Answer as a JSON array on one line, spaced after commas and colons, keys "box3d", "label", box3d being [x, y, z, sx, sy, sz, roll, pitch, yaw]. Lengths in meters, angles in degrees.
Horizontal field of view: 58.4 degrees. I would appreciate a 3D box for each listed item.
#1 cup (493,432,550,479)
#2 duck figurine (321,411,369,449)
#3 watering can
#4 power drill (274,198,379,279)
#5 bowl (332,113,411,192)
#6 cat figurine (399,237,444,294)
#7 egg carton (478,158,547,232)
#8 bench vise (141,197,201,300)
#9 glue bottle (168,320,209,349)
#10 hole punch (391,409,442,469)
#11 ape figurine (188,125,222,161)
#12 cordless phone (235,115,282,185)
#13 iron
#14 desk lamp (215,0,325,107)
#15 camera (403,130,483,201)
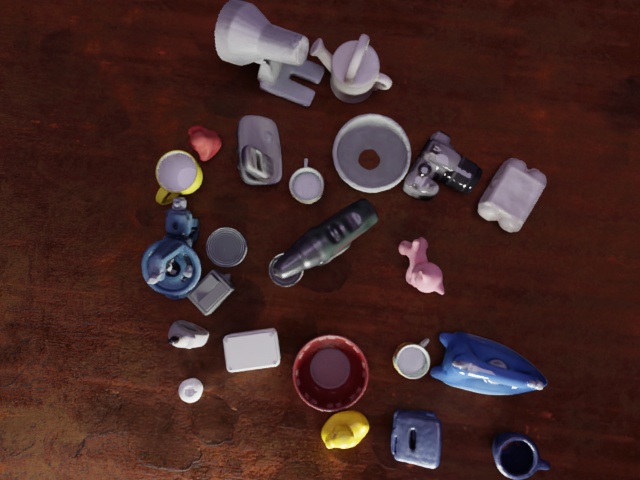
[{"box3d": [0.411, 0.444, 1.197, 0.117, 0.095, 0.092, 17, 88, 0], "label": "cup"}, {"box3d": [0.054, 0.406, 1.200, 0.104, 0.086, 0.077, -21, 88, -1], "label": "duck figurine"}, {"box3d": [0.064, -0.358, 1.178, 0.173, 0.194, 0.101, 2, 87, 0], "label": "watering can"}, {"box3d": [0.011, 0.004, 1.156, 0.229, 0.208, 0.075, -36, 88, -2], "label": "power drill"}, {"box3d": [0.109, -0.181, 1.231, 0.167, 0.074, 0.167, 0, 88, 0], "label": "bowl"}, {"box3d": [0.215, 0.056, 1.200, 0.067, 0.117, 0.128, -15, 88, -1], "label": "cat figurine"}, {"box3d": [0.412, -0.097, 1.232, 0.107, 0.069, 0.150, 30, 88, 1], "label": "egg carton"}, {"box3d": [-0.310, 0.019, 1.147, 0.121, 0.219, 0.207, -12, 88, -1], "label": "bench vise"}, {"box3d": [-0.278, 0.196, 1.163, 0.078, 0.173, 0.037, 20, 88, 1], "label": "glue bottle"}, {"box3d": [0.200, 0.416, 1.198, 0.101, 0.091, 0.109, 4, 87, 0], "label": "hole punch"}, {"box3d": [-0.252, -0.211, 1.221, 0.076, 0.092, 0.078, -6, 87, 0], "label": "ape figurine"}, {"box3d": [-0.131, -0.192, 1.174, 0.094, 0.185, 0.148, -8, 88, 0], "label": "cordless phone"}, {"box3d": [0.368, 0.273, 1.180, 0.258, 0.141, 0.119, 14, 88, 0], "label": "iron"}, {"box3d": [-0.097, -0.382, 1.168, 0.203, 0.213, 0.118, 21, 88, 1], "label": "desk lamp"}, {"box3d": [0.266, -0.143, 1.218, 0.137, 0.101, 0.143, 30, 88, 1], "label": "camera"}]
